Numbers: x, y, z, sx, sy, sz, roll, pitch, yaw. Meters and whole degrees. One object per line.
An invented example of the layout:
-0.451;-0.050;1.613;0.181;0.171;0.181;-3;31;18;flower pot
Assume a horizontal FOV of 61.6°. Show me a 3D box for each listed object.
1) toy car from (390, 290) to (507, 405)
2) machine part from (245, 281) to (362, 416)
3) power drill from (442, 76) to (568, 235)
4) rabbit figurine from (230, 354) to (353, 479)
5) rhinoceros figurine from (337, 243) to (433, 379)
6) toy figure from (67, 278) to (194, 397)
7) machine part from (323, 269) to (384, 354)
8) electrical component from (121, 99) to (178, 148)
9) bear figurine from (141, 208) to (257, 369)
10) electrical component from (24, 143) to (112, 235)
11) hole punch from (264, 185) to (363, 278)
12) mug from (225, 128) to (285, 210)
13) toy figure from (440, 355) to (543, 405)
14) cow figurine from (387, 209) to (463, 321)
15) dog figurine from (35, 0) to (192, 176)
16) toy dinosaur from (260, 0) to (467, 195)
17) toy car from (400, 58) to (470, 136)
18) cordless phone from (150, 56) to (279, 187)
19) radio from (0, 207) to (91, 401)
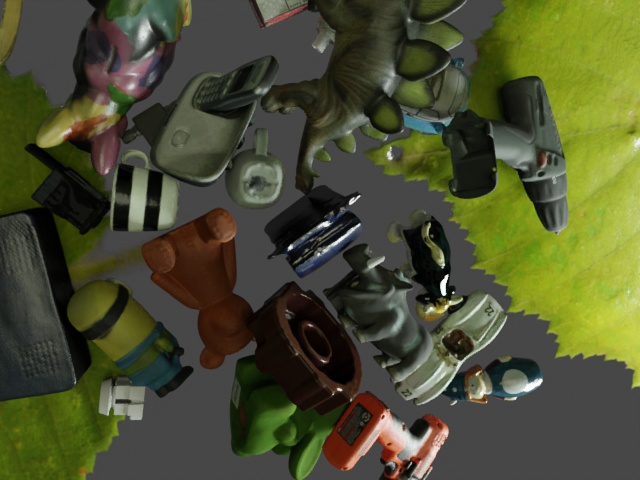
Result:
0.190;0.160;0.801;0.202;0.056;0.073;-45;103;-2;toy car
-0.017;0.139;0.701;0.056;0.179;0.179;-39;104;19;machine part
0.268;-0.106;0.736;0.207;0.086;0.231;-13;95;-32;power drill
-0.030;0.247;0.746;0.170;0.121;0.159;3;101;-26;rabbit figurine
0.086;0.095;0.726;0.112;0.073;0.190;-35;100;-6;rhinoceros figurine
-0.244;0.126;0.698;0.082;0.089;0.180;-39;100;-10;toy figure
0.072;0.107;0.782;0.084;0.039;0.138;-38;101;-9;machine part
-0.208;-0.141;0.701;0.094;0.021;0.063;-33;103;-6;electrical component
-0.139;0.070;0.692;0.120;0.132;0.195;-25;96;-18;bear figurine
-0.320;-0.063;0.664;0.119;0.075;0.048;39;89;-18;electrical component
-0.001;-0.002;0.717;0.142;0.116;0.092;-34;111;-4;hole punch
-0.077;-0.088;0.690;0.081;0.107;0.109;11;98;-13;mug
0.260;0.215;0.824;0.154;0.057;0.064;-8;61;-8;toy figure
0.158;0.046;0.758;0.068;0.098;0.167;-22;105;-12;cow figurine
-0.239;-0.190;0.615;0.108;0.192;0.219;24;78;-19;dog figurine
0.064;-0.249;0.625;0.199;0.105;0.470;26;119;9;toy dinosaur
0.136;-0.205;0.716;0.162;0.103;0.109;14;94;-14;toy car
-0.112;-0.135;0.623;0.088;0.184;0.146;32;73;-29;cordless phone
-0.387;0.082;0.675;0.131;0.073;0.229;-12;98;-8;radio
